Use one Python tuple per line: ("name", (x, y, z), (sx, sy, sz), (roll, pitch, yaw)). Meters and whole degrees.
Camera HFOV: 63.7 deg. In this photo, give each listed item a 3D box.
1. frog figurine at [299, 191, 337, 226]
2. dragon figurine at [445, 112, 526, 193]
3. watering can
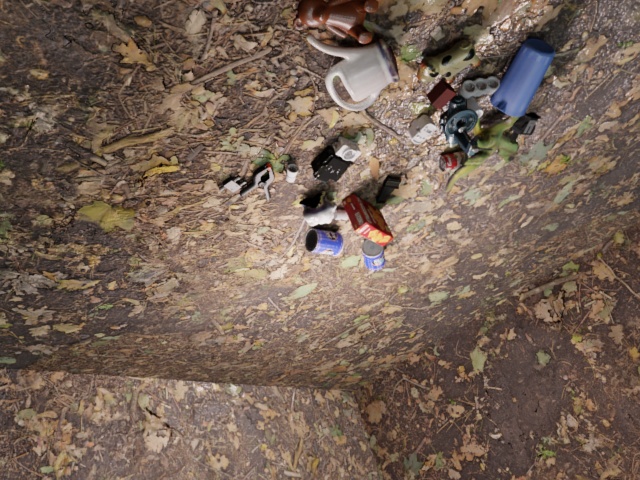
("frog figurine", (0.006, -0.103, 2.052), (0.138, 0.125, 0.156), (-38, 134, -6))
("dragon figurine", (0.654, -0.338, 1.972), (0.242, 0.125, 0.401), (7, 129, -16))
("watering can", (0.110, -0.518, 1.524), (0.223, 0.106, 0.342), (-27, 146, 10))
